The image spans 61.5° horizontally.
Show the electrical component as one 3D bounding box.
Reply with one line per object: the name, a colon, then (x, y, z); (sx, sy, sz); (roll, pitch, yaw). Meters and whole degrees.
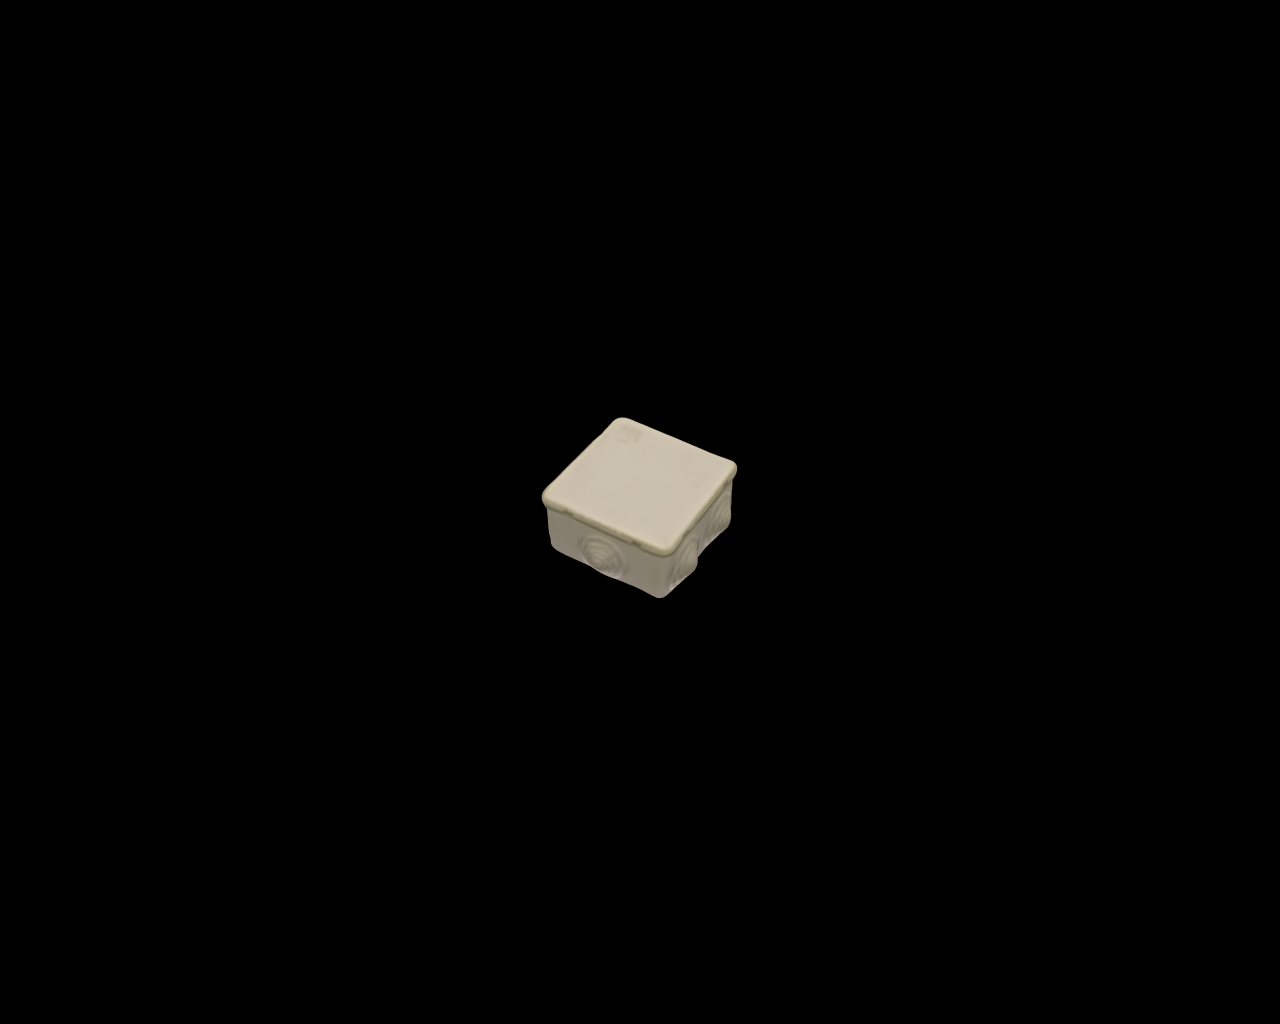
electrical component: (0.001, -0.003, 0.650); (0.100, 0.048, 0.100); (24, 50, 22)
